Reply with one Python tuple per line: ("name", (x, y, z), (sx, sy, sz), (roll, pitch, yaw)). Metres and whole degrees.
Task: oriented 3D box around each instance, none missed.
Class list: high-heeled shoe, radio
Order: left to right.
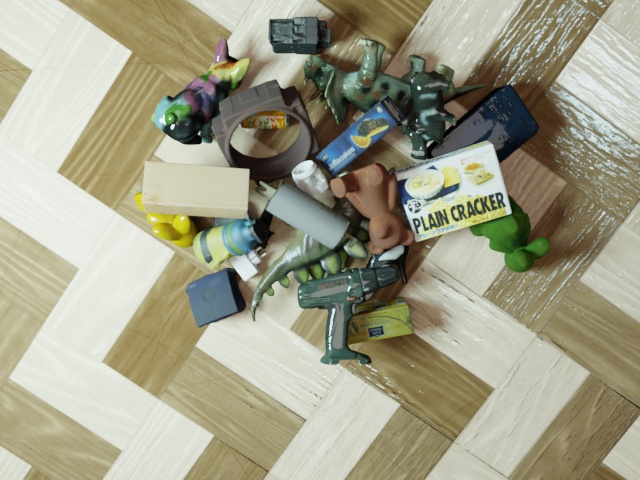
("high-heeled shoe", (0.095, 0.066, 1.252), (0.249, 0.086, 0.145), (-19, 92, -1))
("radio", (0.366, -0.227, 1.216), (0.229, 0.073, 0.131), (-40, 96, 6))

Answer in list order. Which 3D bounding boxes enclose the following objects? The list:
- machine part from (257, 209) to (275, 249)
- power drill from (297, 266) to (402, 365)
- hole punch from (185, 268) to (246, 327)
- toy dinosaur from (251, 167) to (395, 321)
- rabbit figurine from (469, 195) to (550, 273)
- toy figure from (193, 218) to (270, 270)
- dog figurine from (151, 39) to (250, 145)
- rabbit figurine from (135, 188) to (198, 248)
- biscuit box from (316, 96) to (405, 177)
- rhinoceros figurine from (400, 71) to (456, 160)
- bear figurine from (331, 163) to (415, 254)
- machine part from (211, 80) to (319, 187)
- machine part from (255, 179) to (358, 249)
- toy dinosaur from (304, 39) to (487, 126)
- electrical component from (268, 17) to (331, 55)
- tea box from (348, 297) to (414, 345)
("machine part", (-0.121, -0.049, 1.237), (0.039, 0.084, 0.138), (22, 86, -26))
("power drill", (0.070, 0.165, 1.169), (0.232, 0.086, 0.207), (-4, 91, 1))
("hole punch", (-0.246, 0.136, 1.259), (0.142, 0.092, 0.115), (-23, 93, 7))
("toy dinosaur", (-0.003, -0.004, 1.229), (0.471, 0.105, 0.198), (-36, 95, 4))
("rabbit figurine", (0.447, 0.002, 1.217), (0.121, 0.159, 0.170), (-35, 111, -5))
("toy figure", (-0.202, -0.001, 1.200), (0.180, 0.082, 0.089), (-24, 94, 30))
("dog figurine", (-0.246, -0.322, 1.161), (0.108, 0.191, 0.219), (39, 110, 8))
("rabbit figurine", (-0.329, -0.056, 1.217), (0.122, 0.162, 0.173), (-29, 114, -8))
("biscuit box", (0.083, -0.219, 1.152), (0.203, 0.059, 0.063), (-36, 97, 37))
("rhinoceros figurine", (0.225, -0.259, 1.134), (0.112, 0.073, 0.190), (-9, 125, -6))
("bear figurine", (0.117, -0.060, 1.139), (0.120, 0.132, 0.195), (-14, 97, 24))
("machine part", (-0.115, -0.225, 1.162), (0.201, 0.087, 0.201), (-21, 137, 3))
("machine part", (-0.026, -0.054, 1.133), (0.243, 0.079, 0.079), (31, 96, -9))
("toy dinosaur", (0.158, -0.322, 1.189), (0.405, 0.131, 0.192), (17, 114, -9))
("electrical component", (-0.042, -0.443, 1.171), (0.134, 0.115, 0.058), (1, 99, 2))
("tea box", (0.124, 0.188, 1.256), (0.170, 0.098, 0.068), (-11, 96, 3))
